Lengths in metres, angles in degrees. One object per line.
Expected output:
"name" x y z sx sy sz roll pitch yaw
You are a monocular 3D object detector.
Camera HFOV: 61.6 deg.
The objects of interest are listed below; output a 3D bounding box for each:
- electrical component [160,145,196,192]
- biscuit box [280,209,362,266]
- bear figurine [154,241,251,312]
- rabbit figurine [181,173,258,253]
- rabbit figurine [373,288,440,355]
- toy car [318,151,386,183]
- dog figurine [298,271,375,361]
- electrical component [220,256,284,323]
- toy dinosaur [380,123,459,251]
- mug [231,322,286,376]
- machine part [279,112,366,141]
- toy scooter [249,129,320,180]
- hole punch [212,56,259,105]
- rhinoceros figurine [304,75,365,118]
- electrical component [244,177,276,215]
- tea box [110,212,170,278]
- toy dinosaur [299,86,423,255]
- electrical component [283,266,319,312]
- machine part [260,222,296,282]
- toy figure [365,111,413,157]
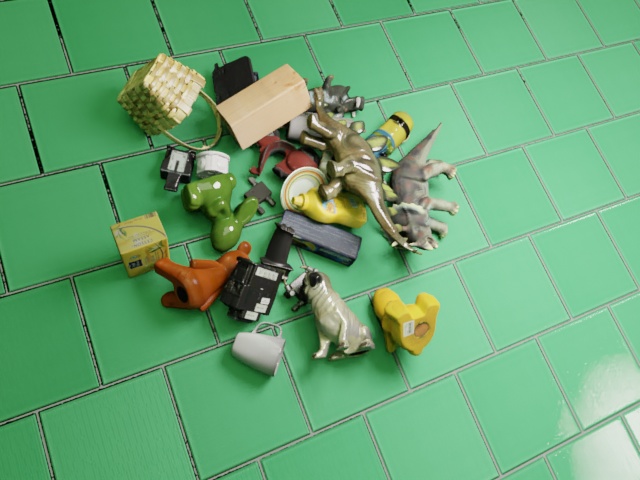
"electrical component" -0.339 -0.161 1.272 0.075 0.047 0.119 8 69 -11
"biscuit box" -0.003 -0.004 1.290 0.203 0.059 0.063 21 66 -5
"bear figurine" -0.244 0.073 1.186 0.132 0.120 0.196 10 28 34
"rabbit figurine" -0.229 -0.060 1.246 0.159 0.121 0.170 -21 94 -27
"rabbit figurine" 0.186 0.175 1.232 0.122 0.173 0.162 -24 122 -20
"toy car" 0.087 -0.159 1.355 0.201 0.056 0.073 27 60 -23
"dog figurine" 0.042 0.165 1.211 0.121 0.172 0.190 -24 64 25
"electrical component" -0.151 0.113 1.170 0.058 0.114 0.134 18 85 39
"toy dinosaur" 0.243 -0.131 1.372 0.192 0.131 0.405 5 63 -12
"mug" -0.133 0.228 1.163 0.107 0.080 0.109 15 72 1
"machine part" 0.000 -0.284 1.385 0.243 0.079 0.079 6 69 -12
"toy scooter" -0.098 -0.192 1.329 0.184 0.075 0.135 32 66 3
"hole punch" -0.208 -0.390 1.379 0.116 0.092 0.142 -16 75 13
"rhinoceros figurine" 0.025 -0.371 1.425 0.190 0.073 0.112 -3 70 -14
"electrical component" -0.154 -0.109 1.312 0.063 0.021 0.094 -38 83 -22
"tea box" -0.375 0.013 1.133 0.098 0.169 0.068 -22 77 -18
"toy dinosaur" 0.090 -0.163 1.251 0.198 0.105 0.471 -13 73 -27
"electrical component" -0.041 0.107 1.248 0.102 0.045 0.078 -34 80 -22
"machine part" -0.094 0.029 1.237 0.084 0.039 0.138 13 108 -4
"toy figure" 0.177 -0.266 1.414 0.180 0.089 0.082 -41 91 -25
